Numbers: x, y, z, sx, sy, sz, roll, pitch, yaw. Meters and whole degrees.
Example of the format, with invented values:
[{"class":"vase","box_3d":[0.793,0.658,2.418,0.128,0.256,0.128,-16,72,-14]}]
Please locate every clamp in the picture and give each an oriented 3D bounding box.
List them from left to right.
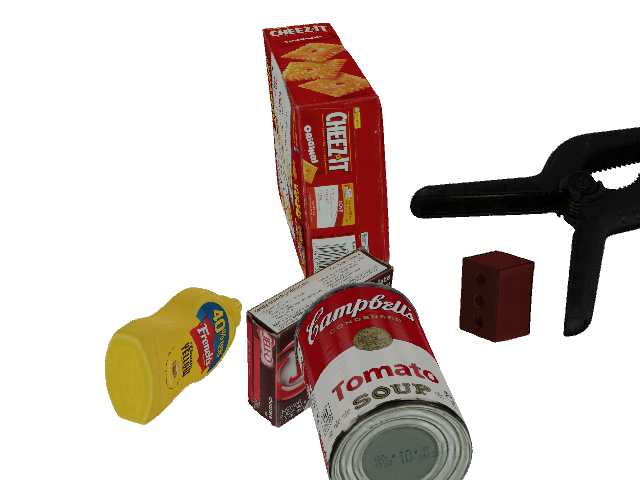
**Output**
[{"class":"clamp","box_3d":[0.195,-0.022,0.789,0.209,0.036,0.165,-26,53,-20]}]

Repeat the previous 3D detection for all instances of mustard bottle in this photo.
[{"class":"mustard bottle","box_3d":[-0.136,0.101,1.071,0.058,0.096,0.191,10,23,26]}]

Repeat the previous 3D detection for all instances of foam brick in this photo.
[{"class":"foam brick","box_3d":[0.175,0.055,1.061,0.051,0.078,0.053,-12,19,-36]}]

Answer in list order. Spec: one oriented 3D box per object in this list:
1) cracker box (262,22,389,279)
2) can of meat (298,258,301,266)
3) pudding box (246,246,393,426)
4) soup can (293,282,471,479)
[{"class":"cracker box","box_3d":[0.002,-0.076,0.900,0.072,0.164,0.214,-7,27,-6]},{"class":"can of meat","box_3d":[0.012,0.006,1.208,0.057,0.084,0.102,-11,38,-18]},{"class":"pudding box","box_3d":[0.000,0.068,0.760,0.113,0.090,0.039,-31,49,-34]},{"class":"soup can","box_3d":[0.027,0.075,0.518,0.068,0.068,0.102,0,29,-11]}]
